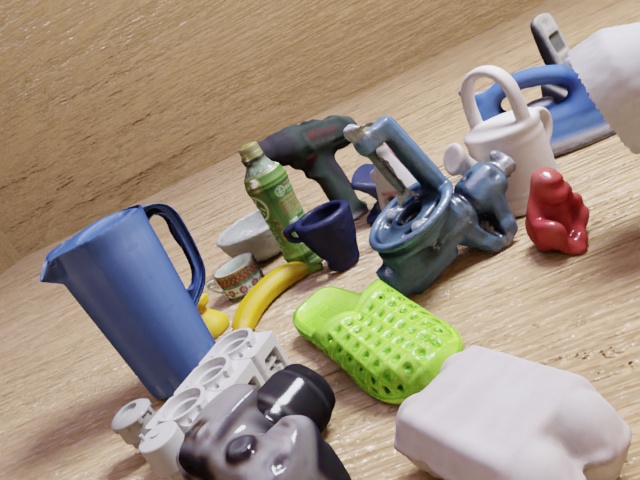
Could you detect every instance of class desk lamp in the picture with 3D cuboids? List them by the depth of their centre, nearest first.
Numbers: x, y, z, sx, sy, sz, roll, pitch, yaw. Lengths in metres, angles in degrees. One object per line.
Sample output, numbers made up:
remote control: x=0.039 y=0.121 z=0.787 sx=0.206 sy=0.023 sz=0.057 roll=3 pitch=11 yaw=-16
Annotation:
desk lamp: x=0.359 y=-0.124 z=0.523 sx=0.202 sy=0.214 sz=0.118 roll=-16 pitch=21 yaw=31

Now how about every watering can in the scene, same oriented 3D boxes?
watering can: x=0.238 y=-0.131 z=0.749 sx=0.100 sy=0.194 sz=0.173 roll=-9 pitch=26 yaw=44

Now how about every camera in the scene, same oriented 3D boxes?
camera: x=-0.039 y=0.165 z=0.488 sx=0.142 sy=0.101 sz=0.137 roll=-9 pitch=26 yaw=44

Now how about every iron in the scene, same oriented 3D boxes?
iron: x=0.348 y=-0.210 z=0.891 sx=0.257 sy=0.142 sz=0.119 roll=-17 pitch=21 yaw=29

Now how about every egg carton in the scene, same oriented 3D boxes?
egg carton: x=0.125 y=0.133 z=0.393 sx=0.107 sy=0.069 sz=0.150 roll=-36 pitch=20 yaw=-25

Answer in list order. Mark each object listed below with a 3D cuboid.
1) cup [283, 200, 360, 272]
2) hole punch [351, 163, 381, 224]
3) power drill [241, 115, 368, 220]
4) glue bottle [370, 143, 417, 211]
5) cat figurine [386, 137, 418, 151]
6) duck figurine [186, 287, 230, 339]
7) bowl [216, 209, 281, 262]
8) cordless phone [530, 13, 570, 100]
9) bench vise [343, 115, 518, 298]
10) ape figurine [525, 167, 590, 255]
cup: x=0.008 y=0.003 z=0.869 sx=0.117 sy=0.095 sz=0.092 roll=-18 pitch=20 yaw=26
hole punch: x=0.117 y=-0.095 z=0.987 sx=0.101 sy=0.091 sz=0.109 roll=-18 pitch=20 yaw=26
power drill: x=-0.007 y=-0.118 z=1.035 sx=0.230 sy=0.209 sz=0.075 roll=-36 pitch=20 yaw=-25
glue bottle: x=0.108 y=-0.085 z=0.841 sx=0.077 sy=0.173 sz=0.037 roll=-7 pitch=27 yaw=47
cat figurine: x=0.157 y=-0.159 z=1.061 sx=0.067 sy=0.118 sz=0.128 roll=-20 pitch=20 yaw=23
duck figurine: x=-0.201 y=0.114 z=0.881 sx=0.104 sy=0.086 sz=0.077 roll=-18 pitch=21 yaw=27
bowl: x=-0.109 y=-0.005 z=1.091 sx=0.167 sy=0.075 sz=0.167 roll=-25 pitch=18 yaw=9
cordless phone: x=0.430 y=-0.311 z=0.979 sx=0.148 sy=0.185 sz=0.093 roll=-40 pitch=22 yaw=-33
bench vise: x=0.125 y=-0.065 z=0.688 sx=0.208 sy=0.220 sz=0.121 roll=-36 pitch=20 yaw=-25
ape figurine: x=0.256 y=-0.036 z=0.628 sx=0.078 sy=0.092 sz=0.076 roll=-33 pitch=19 yaw=-15
